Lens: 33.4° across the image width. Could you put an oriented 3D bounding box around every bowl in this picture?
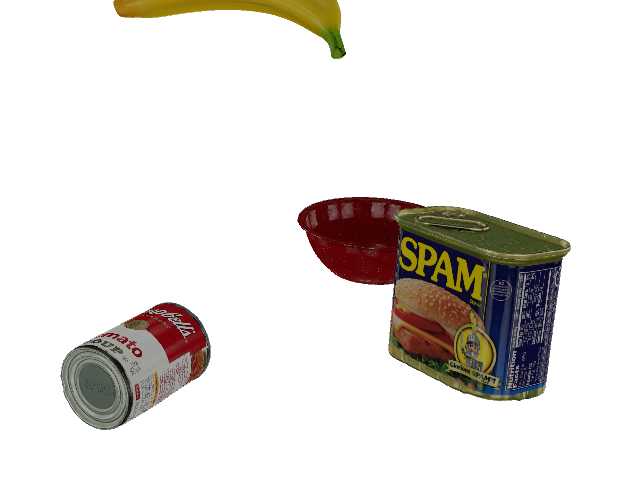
[{"bbox_3d":[0.056,0.004,1.113,0.162,0.055,0.162,2,20,-1],"label":"bowl"}]

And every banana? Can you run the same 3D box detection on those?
[{"bbox_3d":[-0.065,-0.191,0.841,0.198,0.069,0.037,12,-40,17],"label":"banana"}]

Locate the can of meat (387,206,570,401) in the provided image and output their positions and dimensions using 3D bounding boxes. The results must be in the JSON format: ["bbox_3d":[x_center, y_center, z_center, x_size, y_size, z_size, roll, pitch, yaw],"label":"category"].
[{"bbox_3d":[0.083,0.033,0.591,0.057,0.084,0.102,-7,18,-35],"label":"can of meat"}]

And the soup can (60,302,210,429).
[{"bbox_3d":[-0.141,0.095,0.820,0.069,0.068,0.102,0,15,30],"label":"soup can"}]
